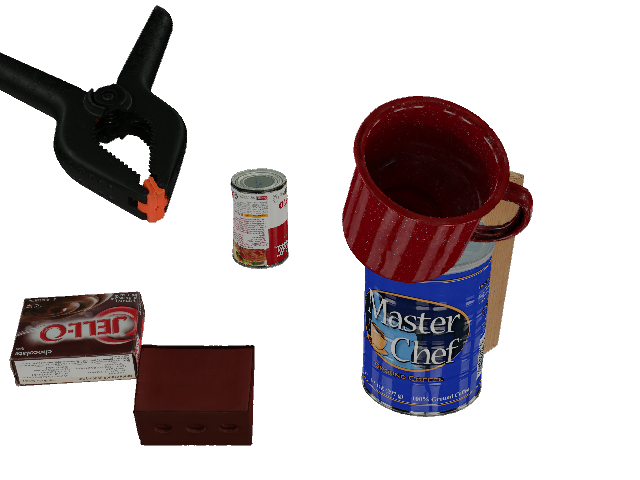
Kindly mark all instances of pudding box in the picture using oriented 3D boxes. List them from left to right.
[{"bbox_3d":[-0.222,0.090,0.986,0.113,0.039,0.090,-5,34,-2],"label":"pudding box"}]

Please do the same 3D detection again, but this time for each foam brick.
[{"bbox_3d":[-0.083,0.105,0.723,0.078,0.051,0.053,0,-37,-1],"label":"foam brick"}]

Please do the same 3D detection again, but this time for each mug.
[{"bbox_3d":[0.071,-0.025,0.653,0.117,0.093,0.082,10,-33,-4],"label":"mug"}]

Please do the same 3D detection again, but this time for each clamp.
[{"bbox_3d":[-0.149,-0.100,0.786,0.164,0.210,0.036,-23,-34,-25],"label":"clamp"}]

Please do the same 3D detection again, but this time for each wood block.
[{"bbox_3d":[0.153,0.023,1.180,0.090,0.206,0.090,19,25,32],"label":"wood block"}]

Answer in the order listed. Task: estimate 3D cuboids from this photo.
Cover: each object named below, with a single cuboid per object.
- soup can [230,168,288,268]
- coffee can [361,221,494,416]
[{"bbox_3d":[-0.073,-0.027,1.269,0.068,0.102,0.068,0,27,0],"label":"soup can"},{"bbox_3d":[0.086,0.057,0.874,0.103,0.140,0.103,0,28,0],"label":"coffee can"}]
